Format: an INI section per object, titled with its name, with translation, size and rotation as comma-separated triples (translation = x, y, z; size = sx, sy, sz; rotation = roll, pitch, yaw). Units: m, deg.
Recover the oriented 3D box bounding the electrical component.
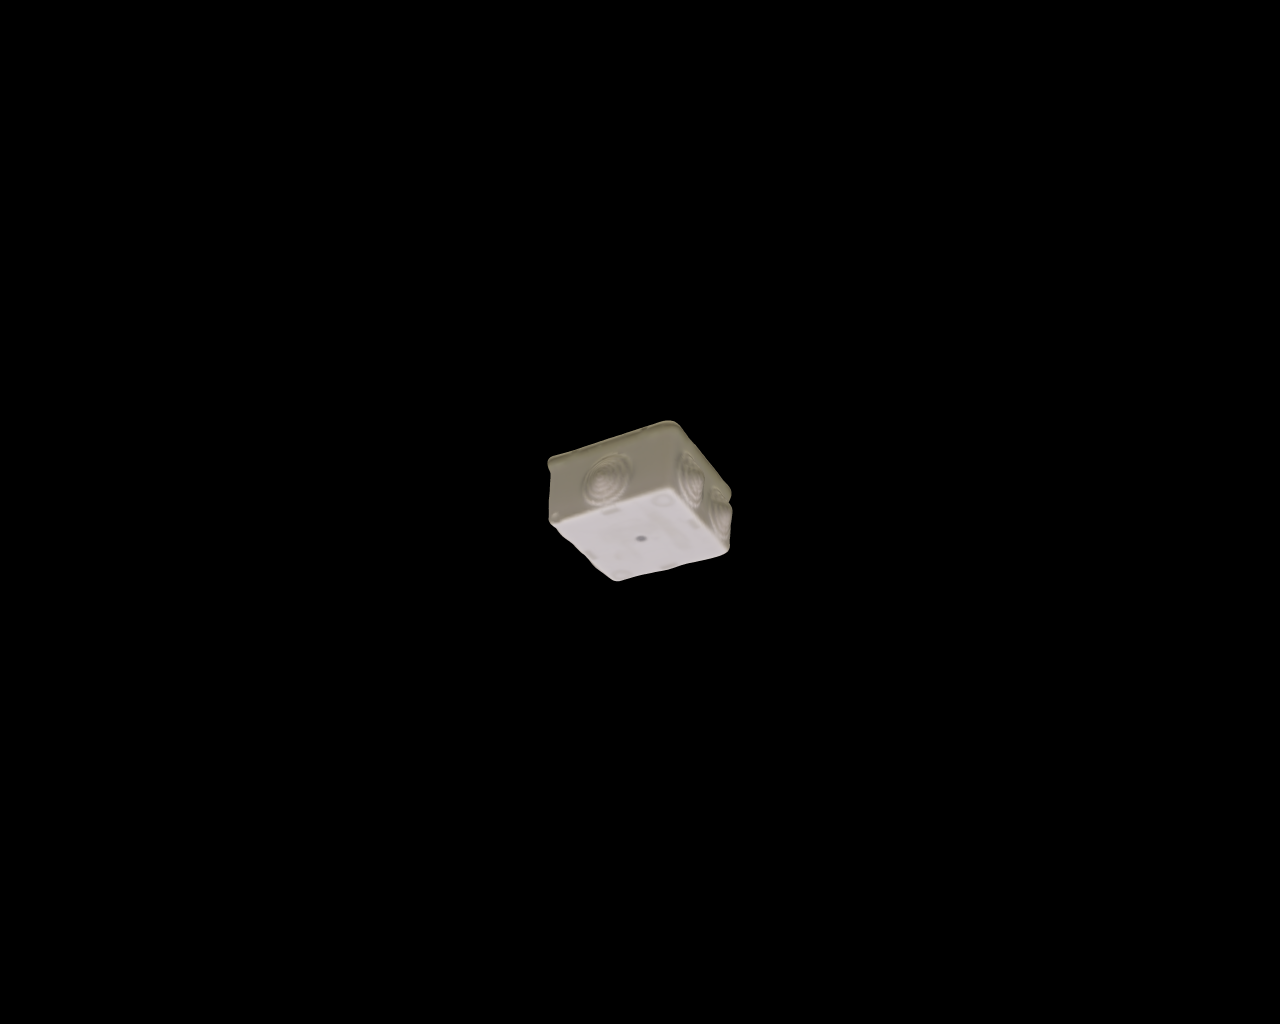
[electrical component]
translation = 0.001, -0.003, 0.650
size = 0.099, 0.048, 0.099
rotation = -16, -37, 22
